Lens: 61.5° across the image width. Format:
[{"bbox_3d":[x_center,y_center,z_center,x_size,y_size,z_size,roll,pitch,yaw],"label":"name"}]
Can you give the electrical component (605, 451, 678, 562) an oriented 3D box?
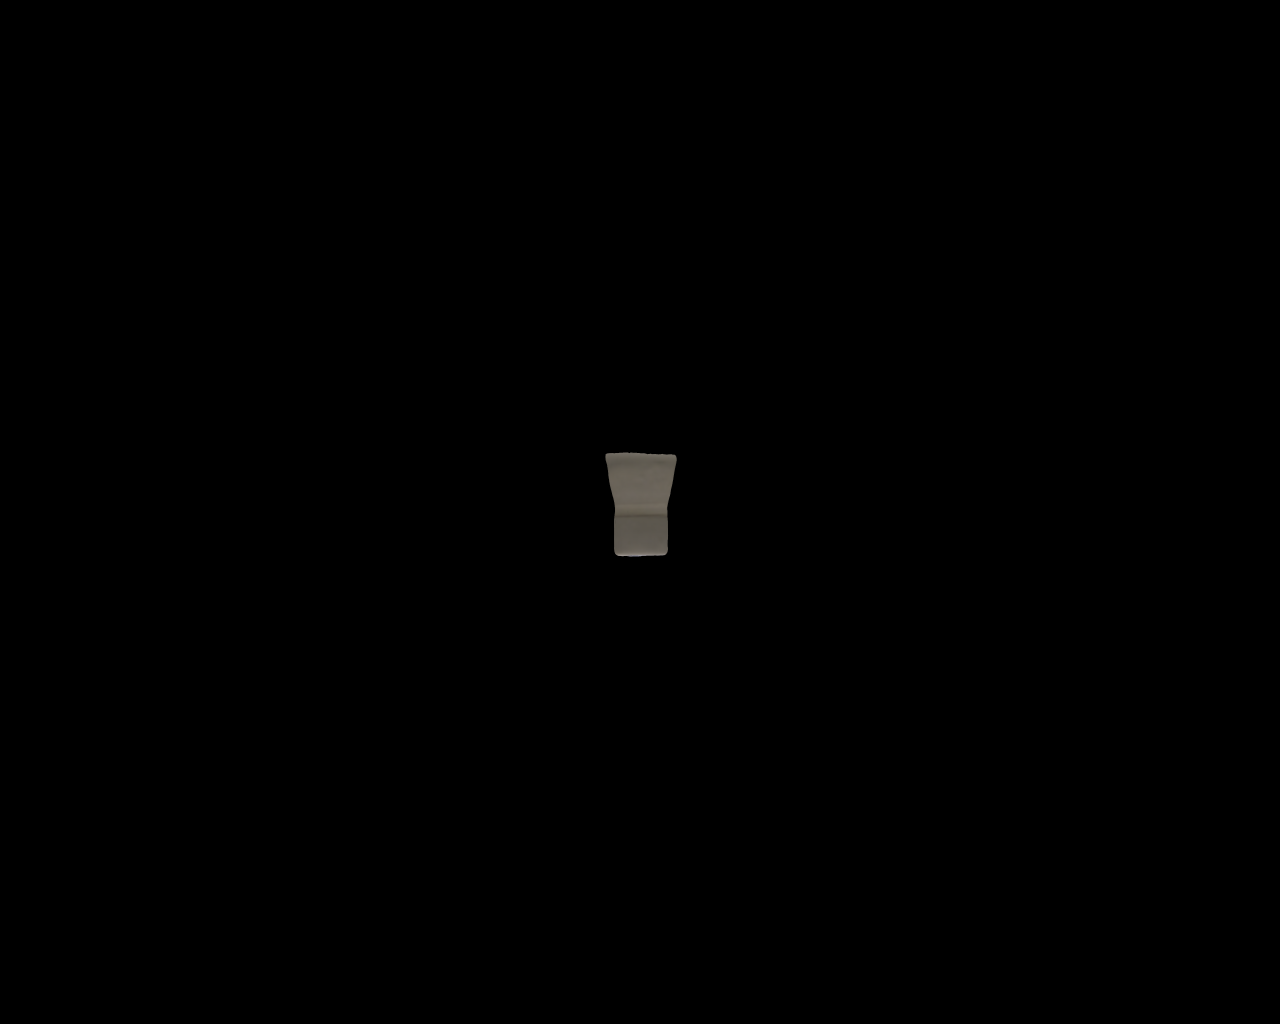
[{"bbox_3d":[0.001,-0.003,0.650,0.044,0.065,0.044,0,-2,0],"label":"electrical component"}]
